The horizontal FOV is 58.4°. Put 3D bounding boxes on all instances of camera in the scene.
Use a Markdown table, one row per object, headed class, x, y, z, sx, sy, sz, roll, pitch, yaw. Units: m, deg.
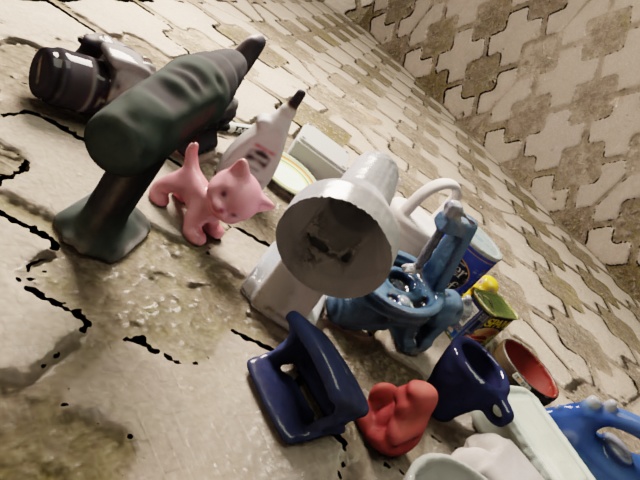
| class | x | y | z | sx | sy | sz | roll | pitch | yaw |
| --- | --- | --- | --- | --- | --- | --- | --- | --- | --- |
| camera | -0.282 | -0.208 | 0.714 | 0.137 | 0.100 | 0.143 | 7 | 41 | -50 |

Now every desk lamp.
| class | x | y | z | sx | sy | sz | roll | pitch | yaw |
| --- | --- | --- | --- | --- | --- | --- | --- | --- | --- |
| desk lamp | 0.006 | 0.002 | 0.635 | 0.118 | 0.213 | 0.203 | 37 | 25 | -6 |

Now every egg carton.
| class | x | y | z | sx | sy | sz | roll | pitch | yaw |
| --- | --- | --- | --- | --- | --- | --- | --- | --- | --- |
| egg carton | 0.202 | 0.284 | 0.615 | 0.150 | 0.069 | 0.107 | 50 | 26 | 20 |

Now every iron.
| class | x | y | z | sx | sy | sz | roll | pitch | yaw |
| --- | --- | --- | --- | --- | --- | --- | --- | --- | --- |
| iron | 0.414 | 0.294 | 0.812 | 0.258 | 0.141 | 0.119 | 38 | 25 | -5 |

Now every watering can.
| class | x | y | z | sx | sy | sz | roll | pitch | yaw |
| --- | --- | --- | --- | --- | --- | --- | --- | --- | --- |
| watering can | 0.136 | -0.027 | 0.891 | 0.172 | 0.194 | 0.101 | 48 | 26 | 17 |

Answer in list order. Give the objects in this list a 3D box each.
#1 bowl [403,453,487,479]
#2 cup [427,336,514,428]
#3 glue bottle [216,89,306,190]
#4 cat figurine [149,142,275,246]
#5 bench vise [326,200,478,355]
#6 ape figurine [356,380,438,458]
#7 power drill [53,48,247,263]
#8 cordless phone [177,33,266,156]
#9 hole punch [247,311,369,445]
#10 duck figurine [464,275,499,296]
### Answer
| class | x | y | z | sx | sy | sz | roll | pitch | yaw |
| --- | --- | --- | --- | --- | --- | --- | --- | --- | --- |
| bowl | 0.118 | 0.280 | 0.498 | 0.168 | 0.074 | 0.167 | 32 | 26 | -17 |
| cup | 0.177 | 0.191 | 0.704 | 0.092 | 0.095 | 0.117 | 16 | 34 | -42 |
| glue bottle | -0.074 | -0.145 | 0.816 | 0.078 | 0.173 | 0.037 | 24 | 29 | -32 |
| cat figurine | -0.121 | -0.059 | 0.674 | 0.127 | 0.117 | 0.067 | 45 | 25 | 10 |
| bench vise | 0.136 | 0.043 | 0.744 | 0.208 | 0.219 | 0.121 | 7 | 40 | -50 |
| ape figurine | 0.085 | 0.180 | 0.598 | 0.076 | 0.092 | 0.078 | 38 | 25 | -5 |
| power drill | -0.162 | -0.087 | 0.552 | 0.076 | 0.208 | 0.229 | 37 | 25 | -7 |
| cordless phone | -0.154 | -0.217 | 0.810 | 0.094 | 0.185 | 0.147 | 37 | 25 | -6 |
| hole punch | -0.001 | 0.129 | 0.561 | 0.101 | 0.091 | 0.108 | 9 | 39 | -48 |
| duck figurine | 0.281 | 0.099 | 1.015 | 0.077 | 0.086 | 0.105 | 50 | 26 | 21 |
